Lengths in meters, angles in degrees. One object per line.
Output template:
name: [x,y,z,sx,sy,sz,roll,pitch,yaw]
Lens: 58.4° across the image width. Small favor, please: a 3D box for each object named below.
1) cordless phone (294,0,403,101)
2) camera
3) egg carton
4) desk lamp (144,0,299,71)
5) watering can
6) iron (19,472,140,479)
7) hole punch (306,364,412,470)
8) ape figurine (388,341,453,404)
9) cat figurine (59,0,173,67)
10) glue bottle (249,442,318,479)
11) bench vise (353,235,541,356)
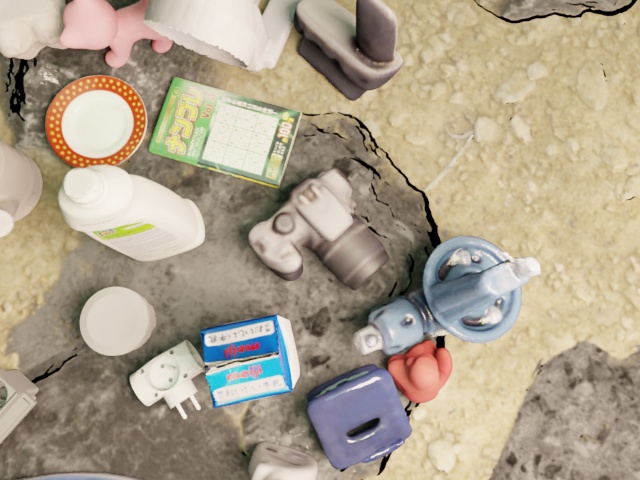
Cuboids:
cordless phone: [0.037,-0.263,0.688,0.147,0.185,0.094,39,82,6]
camera: [0.006,0.002,0.686,0.143,0.101,0.137,-42,83,-7]
egg carton: [-0.385,-0.314,0.748,0.107,0.069,0.150,-19,81,-4]
desk lamp: [-0.103,-0.284,0.674,0.118,0.213,0.203,22,81,3]
watering can: [-0.400,-0.080,0.646,0.173,0.194,0.101,30,82,4]
iron: [-0.290,0.319,0.608,0.258,0.141,0.118,-11,81,-3]
hole punch: [0.047,0.204,0.658,0.108,0.091,0.101,-24,82,-5]
ape figurine: [0.118,0.153,0.667,0.078,0.092,0.076,9,80,1]
cat figurine: [-0.261,-0.275,0.719,0.128,0.118,0.067,-24,81,-4]
glue bottle: [-0.042,0.254,0.607,0.078,0.173,0.037,18,81,2]
bench vise: [0.144,0.076,0.616,0.207,0.220,0.121,-44,83,-7]
